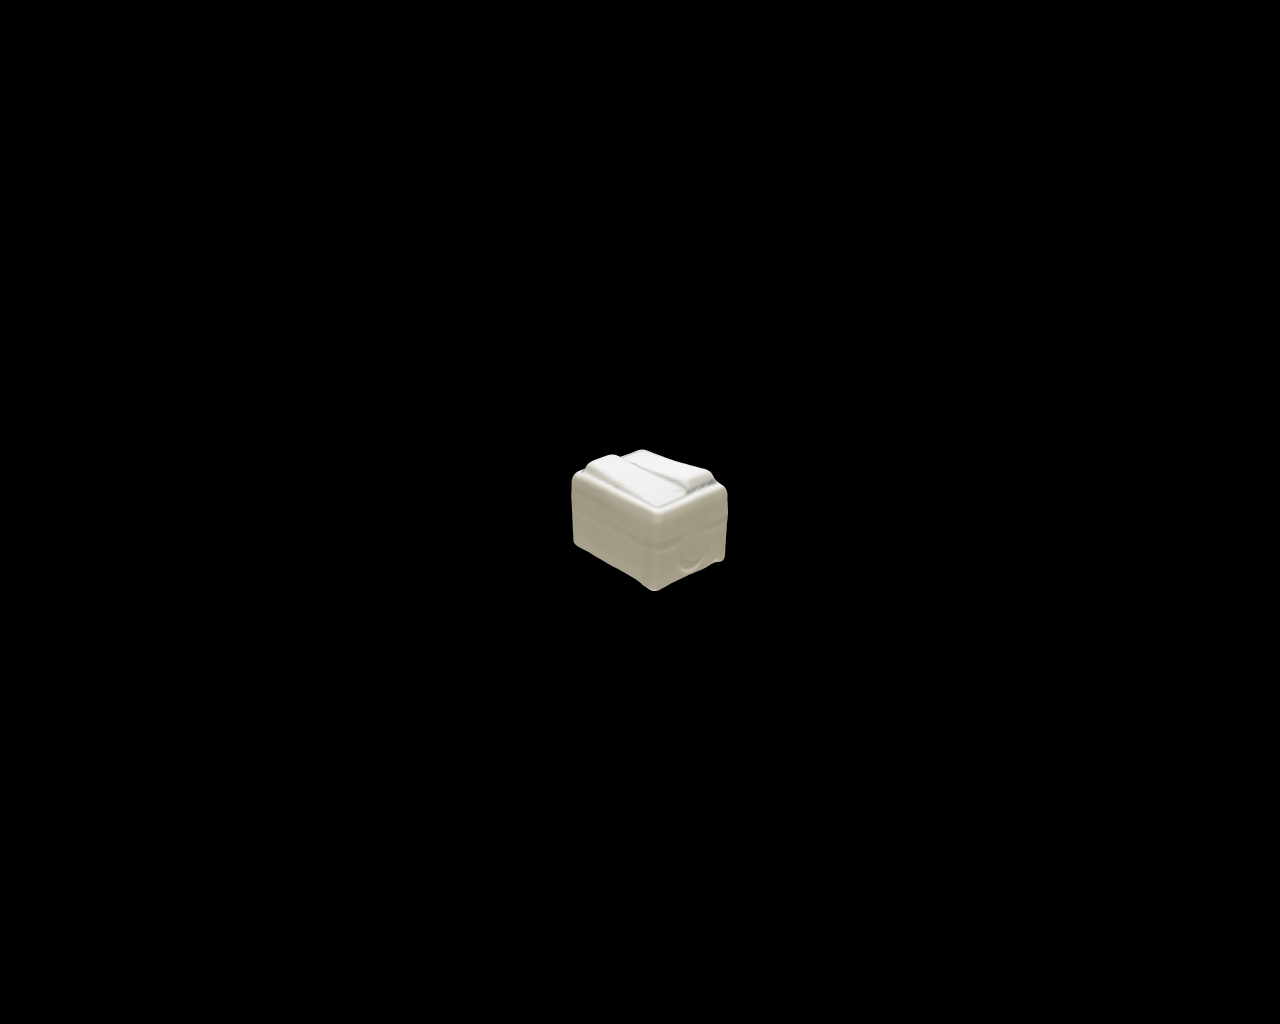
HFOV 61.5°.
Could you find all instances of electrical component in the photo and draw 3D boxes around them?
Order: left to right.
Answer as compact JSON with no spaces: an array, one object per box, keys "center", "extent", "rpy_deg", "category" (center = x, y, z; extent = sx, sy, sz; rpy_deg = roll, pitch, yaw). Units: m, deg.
[{"center":[0.001,-0.003,0.650],"extent":[0.062,0.061,0.096],"rpy_deg":[-21,33,-36],"category":"electrical component"}]
